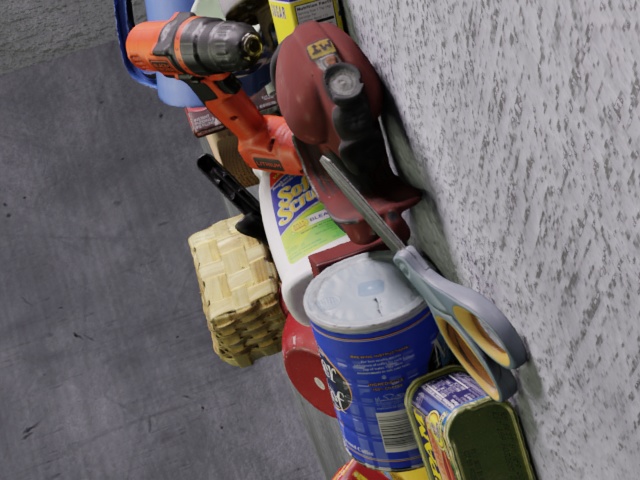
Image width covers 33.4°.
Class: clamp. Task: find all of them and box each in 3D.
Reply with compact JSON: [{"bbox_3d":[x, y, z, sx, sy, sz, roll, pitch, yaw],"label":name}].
[{"bbox_3d":[-0.071,-0.023,1.356,0.209,0.036,0.165,38,-168,-48],"label":"clamp"}]

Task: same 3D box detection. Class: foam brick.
[{"bbox_3d":[0.035,0.029,0.893,0.051,0.078,0.053,-147,39,-77],"label":"foam brick"}]

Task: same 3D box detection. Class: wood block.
[{"bbox_3d":[-0.113,-0.168,1.448,0.206,0.090,0.090,-116,11,-48],"label":"wood block"}]

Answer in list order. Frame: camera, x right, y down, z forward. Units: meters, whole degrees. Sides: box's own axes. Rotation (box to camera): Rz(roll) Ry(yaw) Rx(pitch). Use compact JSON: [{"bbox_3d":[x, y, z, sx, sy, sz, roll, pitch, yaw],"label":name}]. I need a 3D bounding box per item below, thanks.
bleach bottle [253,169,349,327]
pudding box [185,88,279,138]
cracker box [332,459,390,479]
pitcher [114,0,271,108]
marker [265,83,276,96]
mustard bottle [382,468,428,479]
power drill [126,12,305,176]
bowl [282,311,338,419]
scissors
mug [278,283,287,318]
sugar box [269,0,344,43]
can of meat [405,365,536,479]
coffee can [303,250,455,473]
[{"bbox_3d":[-0.019,-0.031,1.044,0.068,0.102,0.251,64,179,-42],"label":"bleach bottle"},{"bbox_3d":[-0.118,-0.188,1.338,0.039,0.113,0.090,119,132,-78],"label":"pudding box"},{"bbox_3d":[0.072,0.282,0.998,0.164,0.072,0.214,36,167,7],"label":"cracker box"},{"bbox_3d":[-0.144,-0.276,1.173,0.145,0.149,0.243,36,140,55],"label":"pitcher"},{"bbox_3d":[-0.073,-0.230,1.270,0.020,0.020,0.121,109,141,-78],"label":"marker"},{"bbox_3d":[0.089,0.214,1.024,0.096,0.058,0.192,54,169,10],"label":"mustard bottle"},{"bbox_3d":[-0.072,-0.136,0.986,0.185,0.057,0.187,15,157,50],"label":"power drill"},{"bbox_3d":[0.017,0.123,1.037,0.162,0.055,0.162,29,143,24],"label":"bowl"},{"bbox_3d":[0.068,0.017,0.681,0.202,0.016,0.096,55,163,2],"label":"scissors"},{"bbox_3d":[0.020,0.078,1.142,0.117,0.093,0.082,40,-174,-33],"label":"mug"},{"bbox_3d":[-0.010,-0.167,0.862,0.093,0.048,0.176,-121,13,-59],"label":"sugar box"},{"bbox_3d":[0.108,0.147,0.747,0.084,0.057,0.102,-154,45,-76],"label":"can of meat"},{"bbox_3d":[0.053,0.093,0.828,0.103,0.102,0.140,-121,14,-60],"label":"coffee can"}]
